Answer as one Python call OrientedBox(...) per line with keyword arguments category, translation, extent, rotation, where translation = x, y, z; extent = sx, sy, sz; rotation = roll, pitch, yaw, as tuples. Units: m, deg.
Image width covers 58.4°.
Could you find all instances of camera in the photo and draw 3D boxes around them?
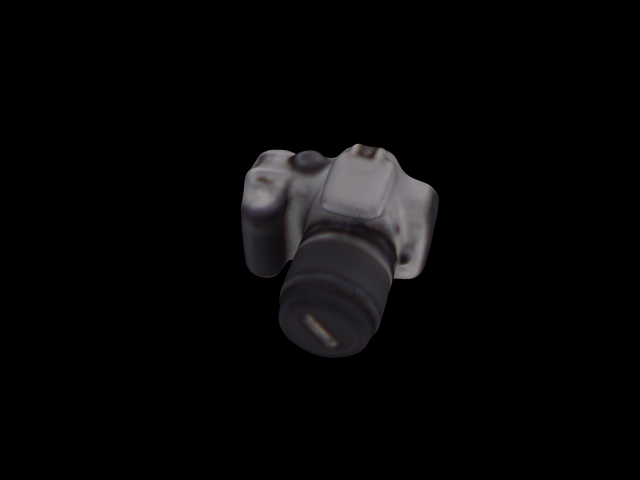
OrientedBox(category="camera", translation=(0.004, 0.001, 0.400), extent=(0.143, 0.101, 0.137), rotation=(11, 47, 11))
